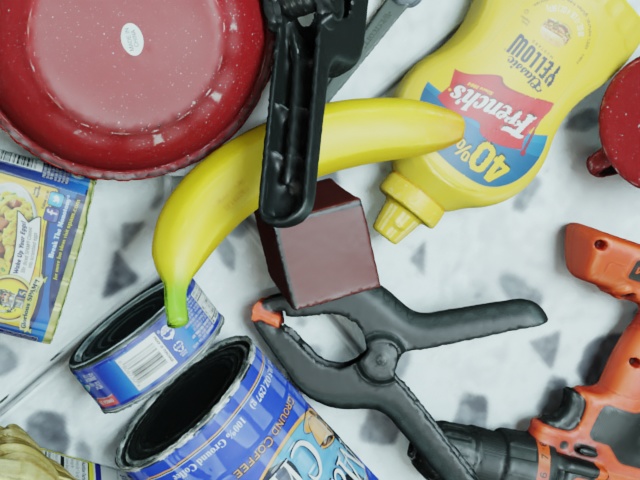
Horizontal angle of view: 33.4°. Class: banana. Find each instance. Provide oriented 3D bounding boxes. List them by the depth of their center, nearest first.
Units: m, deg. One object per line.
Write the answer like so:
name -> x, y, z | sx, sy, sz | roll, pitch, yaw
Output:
banana -> -0.016, -0.032, 0.561 | 0.197, 0.037, 0.069 | -34, 84, -17

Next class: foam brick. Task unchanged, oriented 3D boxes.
foam brick -> -0.004, 0.001, 0.610 | 0.053, 0.078, 0.051 | -16, 105, -8

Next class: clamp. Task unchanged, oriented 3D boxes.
clamp -> -0.013, -0.125, 0.523 | 0.036, 0.209, 0.164 | -6, 121, 21
clamp -> 0.040, 0.080, 0.631 | 0.171, 0.039, 0.120 | 11, 86, 7

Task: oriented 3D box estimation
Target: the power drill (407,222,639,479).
power drill -> 0.163, 0.088, 0.673 | 0.184, 0.057, 0.188 | 16, 99, -14

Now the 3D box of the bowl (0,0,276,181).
bowl -> -0.095, -0.101, 0.520 | 0.162, 0.055, 0.162 | -4, 108, -12

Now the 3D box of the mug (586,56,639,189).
mug -> 0.208, -0.066, 0.627 | 0.081, 0.117, 0.093 | -11, 79, -45

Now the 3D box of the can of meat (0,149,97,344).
can of meat -> -0.176, 0.000, 0.585 | 0.083, 0.057, 0.102 | 16, 97, -16

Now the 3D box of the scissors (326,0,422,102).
scissors -> 0.070, -0.144, 0.606 | 0.096, 0.016, 0.202 | 27, 93, 28

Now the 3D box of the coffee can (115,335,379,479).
coffee can -> -0.033, 0.140, 0.616 | 0.103, 0.103, 0.140 | -42, 105, -2

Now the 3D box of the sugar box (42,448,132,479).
sugar box -> -0.188, 0.164, 0.619 | 0.176, 0.048, 0.093 | 21, 96, -18

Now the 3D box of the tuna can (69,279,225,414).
tuna can -> -0.097, 0.056, 0.596 | 0.086, 0.086, 0.033 | -37, 104, -3

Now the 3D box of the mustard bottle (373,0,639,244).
mustard bottle -> 0.096, -0.078, 0.626 | 0.096, 0.058, 0.191 | 38, 91, -12
